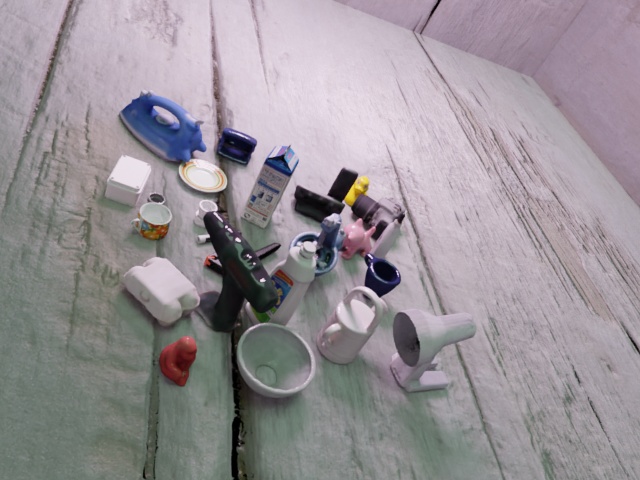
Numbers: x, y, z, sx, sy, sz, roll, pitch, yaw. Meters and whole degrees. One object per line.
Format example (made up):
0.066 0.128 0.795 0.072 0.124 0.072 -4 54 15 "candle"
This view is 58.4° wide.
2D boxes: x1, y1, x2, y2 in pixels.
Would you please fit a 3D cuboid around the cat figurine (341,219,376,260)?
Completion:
0.100 -0.008 1.548 0.128 0.117 0.067 -11 53 -41 "cat figurine"

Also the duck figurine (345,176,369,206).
0.123 -0.159 1.760 0.077 0.086 0.105 32 37 2 "duck figurine"

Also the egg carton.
-0.325 0.104 1.173 0.150 0.069 0.107 41 38 13 "egg carton"

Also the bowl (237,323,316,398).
-0.097 0.255 1.153 0.168 0.074 0.167 19 39 -15 "bowl"

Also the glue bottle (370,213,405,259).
0.189 -0.011 1.565 0.037 0.173 0.078 27 37 -4 "glue bottle"

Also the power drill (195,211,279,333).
-0.189 0.082 1.176 0.229 0.208 0.076 44 39 17 "power drill"

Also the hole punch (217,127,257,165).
-0.237 -0.289 1.660 0.109 0.091 0.101 21 38 -12 "hole punch"

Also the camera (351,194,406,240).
0.172 -0.090 1.703 0.136 0.100 0.143 36 37 7 "camera"

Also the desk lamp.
0.239 0.240 1.282 0.204 0.213 0.117 3 45 -31 "desk lamp"

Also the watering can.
0.078 0.175 1.263 0.101 0.194 0.173 35 37 7 "watering can"

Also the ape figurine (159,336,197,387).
-0.258 0.217 1.073 0.076 0.092 0.078 42 39 15 "ape figurine"

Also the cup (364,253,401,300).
0.139 0.100 1.470 0.092 0.095 0.117 -15 56 -43 "cup"

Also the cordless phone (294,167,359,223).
0.017 -0.147 1.593 0.148 0.185 0.094 21 38 -12 "cordless phone"

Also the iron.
-0.422 -0.324 1.534 0.258 0.141 0.119 34 37 4 "iron"

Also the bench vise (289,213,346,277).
0.002 -0.001 1.389 0.121 0.219 0.207 29 37 -1 "bench vise"
